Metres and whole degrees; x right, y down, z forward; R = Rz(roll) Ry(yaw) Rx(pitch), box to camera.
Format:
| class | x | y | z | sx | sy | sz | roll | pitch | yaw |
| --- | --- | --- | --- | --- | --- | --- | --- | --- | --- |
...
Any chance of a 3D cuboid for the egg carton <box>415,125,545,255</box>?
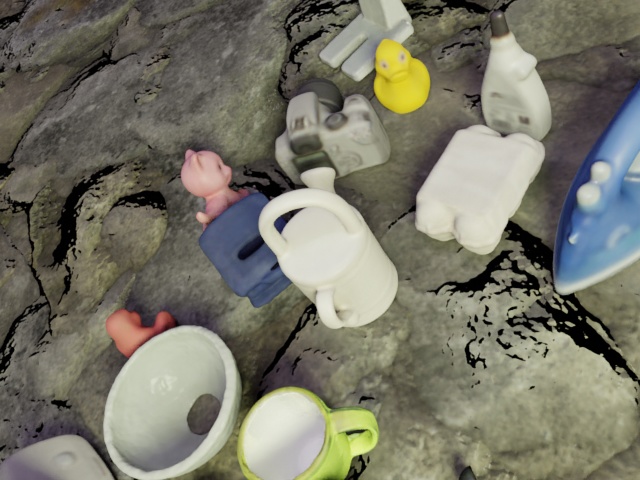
| class | x | y | z | sx | sy | sz | roll | pitch | yaw |
| --- | --- | --- | --- | --- | --- | --- | --- | --- | --- |
| egg carton | 0.175 | -0.059 | 0.636 | 0.107 | 0.070 | 0.150 | 21 | 71 | 35 |

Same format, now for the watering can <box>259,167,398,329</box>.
| class | x | y | z | sx | sy | sz | roll | pitch | yaw |
| --- | --- | --- | --- | --- | --- | --- | --- | --- | --- |
| watering can | 0.003 | 0.003 | 0.601 | 0.101 | 0.195 | 0.172 | -32 | 51 | 5 |

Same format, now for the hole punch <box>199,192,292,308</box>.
| class | x | y | z | sx | sy | sz | roll | pitch | yaw |
| --- | --- | --- | --- | --- | --- | --- | --- | --- | --- |
| hole punch | -0.077 | 0.011 | 0.703 | 0.108 | 0.091 | 0.100 | -40 | 50 | -2 |

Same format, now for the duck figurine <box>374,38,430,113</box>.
| class | x | y | z | sx | sy | sz | roll | pitch | yaw |
| --- | --- | --- | --- | --- | --- | --- | --- | --- | --- |
| duck figurine | 0.102 | -0.235 | 0.777 | 0.077 | 0.086 | 0.104 | -22 | 52 | 13 |

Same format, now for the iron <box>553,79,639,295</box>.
| class | x | y | z | sx | sy | sz | roll | pitch | yaw |
| --- | --- | --- | --- | --- | --- | --- | --- | --- | --- |
| iron | 0.295 | -0.076 | 0.540 | 0.118 | 0.142 | 0.258 | 32 | 77 | 38 |

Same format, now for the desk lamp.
| class | x | y | z | sx | sy | sz | roll | pitch | yaw |
| --- | --- | --- | --- | --- | --- | --- | --- | --- | --- |
| desk lamp | 0.063 | -0.376 | 0.806 | 0.203 | 0.214 | 0.117 | -45 | 51 | -6 |

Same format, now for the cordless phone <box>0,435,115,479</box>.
| class | x | y | z | sx | sy | sz | roll | pitch | yaw |
| --- | --- | --- | --- | --- | --- | --- | --- | --- | --- |
| cordless phone | -0.308 | 0.259 | 0.597 | 0.147 | 0.186 | 0.094 | 30 | 76 | 37 |

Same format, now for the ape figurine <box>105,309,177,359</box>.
| class | x | y | z | sx | sy | sz | roll | pitch | yaw |
| --- | --- | --- | --- | --- | --- | --- | --- | --- | --- |
| ape figurine | -0.226 | 0.115 | 0.710 | 0.077 | 0.092 | 0.076 | -10 | 56 | 21 |

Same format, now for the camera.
| class | x | y | z | sx | sy | sz | roll | pitch | yaw |
| --- | --- | --- | --- | --- | --- | --- | --- | --- | --- |
| camera | 0.010 | -0.163 | 0.767 | 0.143 | 0.101 | 0.137 | -13 | 55 | 19 |

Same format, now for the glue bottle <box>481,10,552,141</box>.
| class | x | y | z | sx | sy | sz | roll | pitch | yaw |
| --- | --- | --- | --- | --- | --- | --- | --- | --- | --- |
| glue bottle | 0.209 | -0.181 | 0.631 | 0.077 | 0.174 | 0.037 | 26 | 74 | 37 |

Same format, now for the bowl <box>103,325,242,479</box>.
| class | x | y | z | sx | sy | sz | roll | pitch | yaw |
| --- | --- | --- | --- | --- | --- | --- | --- | --- | --- |
| bowl | -0.150 | 0.186 | 0.637 | 0.167 | 0.075 | 0.167 | -13 | 55 | 19 |

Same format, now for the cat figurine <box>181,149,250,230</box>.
| class | x | y | z | sx | sy | sz | roll | pitch | yaw |
| --- | --- | --- | --- | --- | --- | --- | --- | --- | --- |
| cat figurine | -0.149 | -0.065 | 0.772 | 0.067 | 0.118 | 0.127 | -17 | 53 | 17 |
